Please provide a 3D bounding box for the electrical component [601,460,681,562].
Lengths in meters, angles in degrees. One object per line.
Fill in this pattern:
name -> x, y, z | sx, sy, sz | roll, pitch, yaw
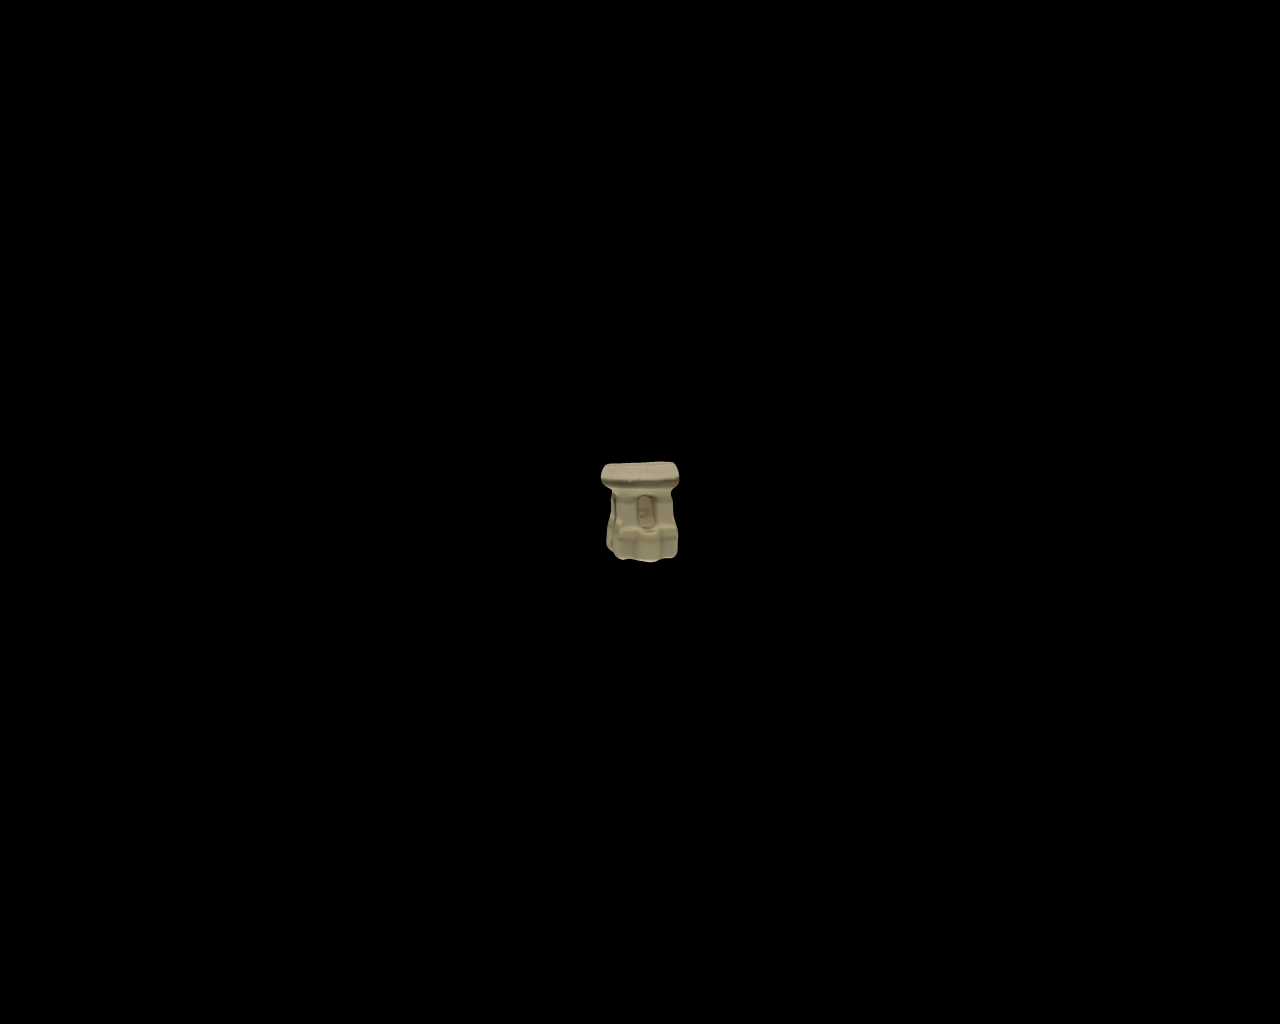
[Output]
electrical component -> 0.001, -0.003, 0.650 | 0.048, 0.055, 0.066 | -1, 7, -11
